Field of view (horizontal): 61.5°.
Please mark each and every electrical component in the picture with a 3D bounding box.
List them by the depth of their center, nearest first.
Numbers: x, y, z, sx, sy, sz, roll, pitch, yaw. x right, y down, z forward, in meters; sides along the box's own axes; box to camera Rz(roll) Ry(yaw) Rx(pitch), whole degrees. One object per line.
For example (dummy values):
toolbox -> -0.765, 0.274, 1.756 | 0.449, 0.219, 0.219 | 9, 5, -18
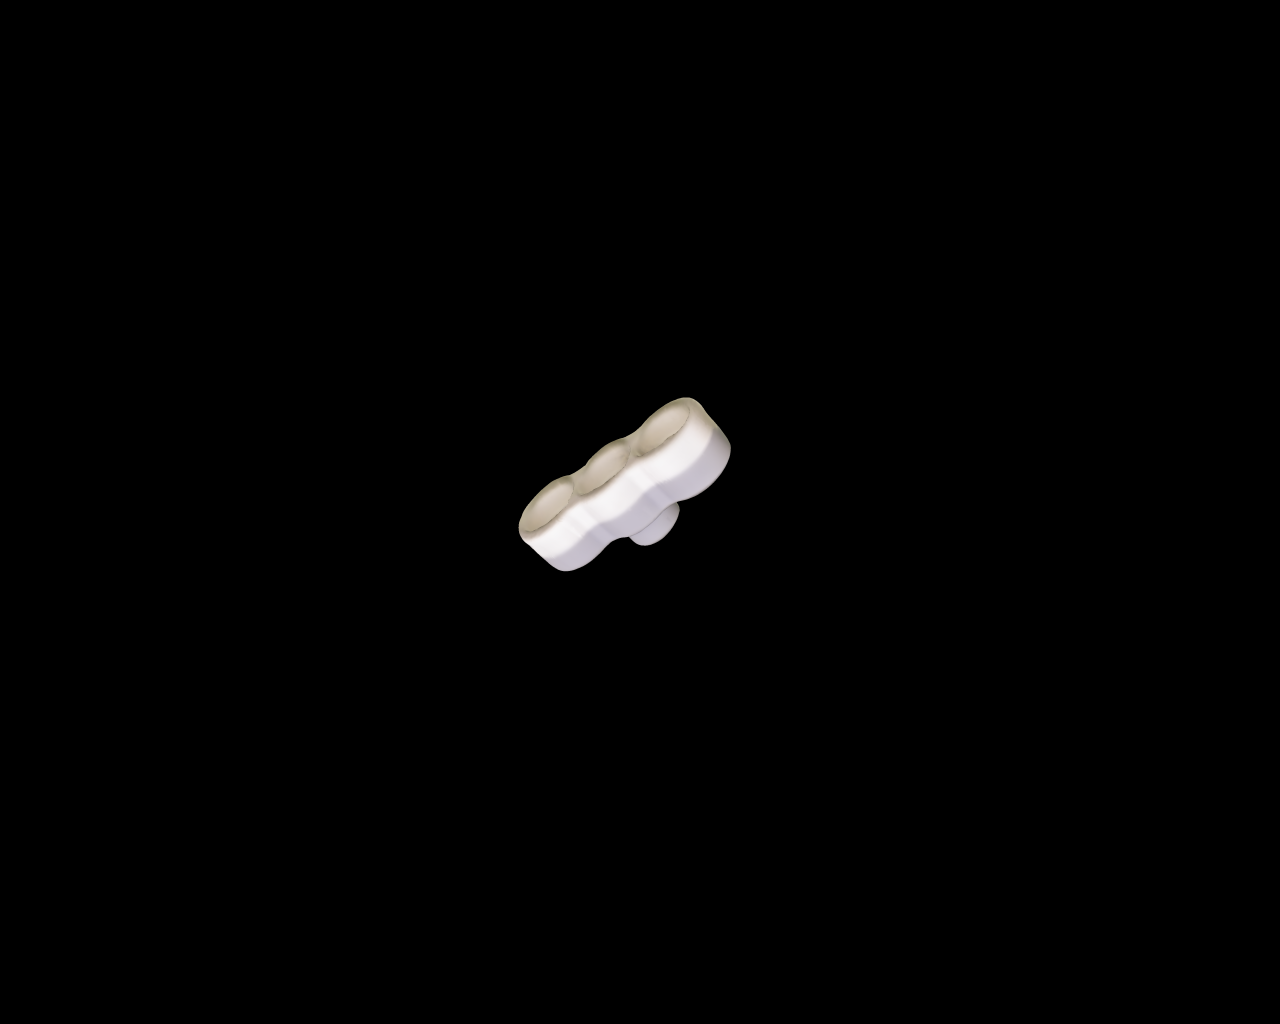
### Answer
electrical component -> 0.001, -0.003, 0.650 | 0.138, 0.073, 0.052 | -33, 29, 21
